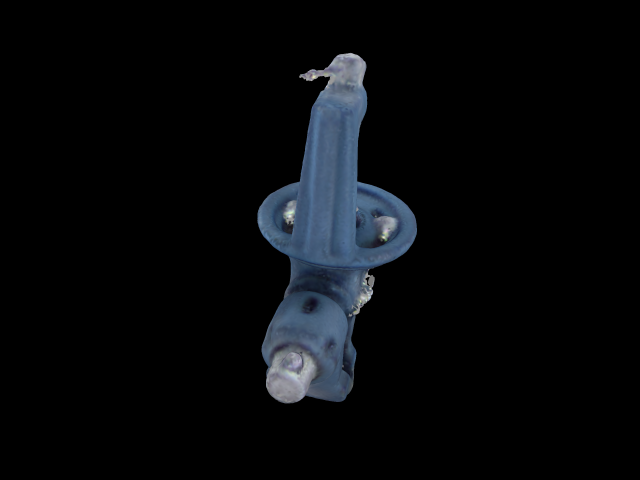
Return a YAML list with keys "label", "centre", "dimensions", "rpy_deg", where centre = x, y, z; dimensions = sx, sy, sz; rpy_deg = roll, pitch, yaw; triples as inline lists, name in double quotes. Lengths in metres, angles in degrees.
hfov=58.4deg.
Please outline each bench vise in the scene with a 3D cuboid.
- label: "bench vise"
  centre: [0.016, 0.001, 0.400]
  dimensions: [0.121, 0.220, 0.207]
  rpy_deg: [-3, 50, -2]
